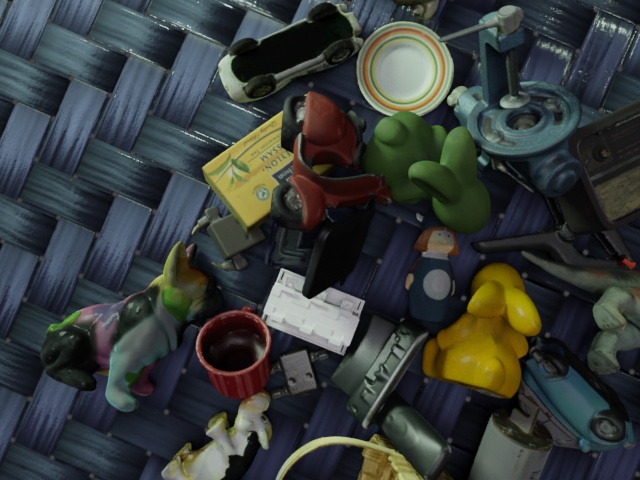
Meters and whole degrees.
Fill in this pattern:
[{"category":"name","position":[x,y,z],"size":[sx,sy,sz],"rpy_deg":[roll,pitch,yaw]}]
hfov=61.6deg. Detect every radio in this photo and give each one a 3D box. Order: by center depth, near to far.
[{"category":"radio","position":[0.408,-0.110,0.684],"size":[0.230,0.073,0.131],"rpy_deg":[-25,88,-10]}]

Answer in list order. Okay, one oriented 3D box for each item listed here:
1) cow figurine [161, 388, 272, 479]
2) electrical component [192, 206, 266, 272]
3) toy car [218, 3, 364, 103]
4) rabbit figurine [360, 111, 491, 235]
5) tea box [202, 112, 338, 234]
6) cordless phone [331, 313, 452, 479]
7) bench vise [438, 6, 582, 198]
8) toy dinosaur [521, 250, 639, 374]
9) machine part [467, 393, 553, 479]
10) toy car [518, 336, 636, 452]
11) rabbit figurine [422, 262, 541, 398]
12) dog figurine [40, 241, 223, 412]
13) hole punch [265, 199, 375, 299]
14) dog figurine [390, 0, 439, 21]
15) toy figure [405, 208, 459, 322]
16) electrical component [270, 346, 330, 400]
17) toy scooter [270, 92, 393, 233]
[{"category":"cow figurine","position":[-0.116,0.279,0.714],"size":[0.167,0.068,0.098],"rpy_deg":[-40,88,1]},{"category":"electrical component","position":[-0.123,-0.007,0.732],"size":[0.078,0.045,0.102],"rpy_deg":[-36,91,-27]},{"category":"toy car","position":[-0.039,-0.251,0.725],"size":[0.202,0.056,0.073],"rpy_deg":[-24,83,0]},{"category":"rabbit figurine","position":[0.146,-0.083,0.660],"size":[0.170,0.159,0.121],"rpy_deg":[42,82,13]},{"category":"tea box","position":[-0.056,-0.098,0.701],"size":[0.169,0.068,0.098],"rpy_deg":[-39,89,-12]},{"category":"cordless phone","position":[0.108,0.183,0.650],"size":[0.088,0.184,0.146],"rpy_deg":[33,91,-31]},{"category":"bench vise","position":[0.214,-0.166,0.622],"size":[0.129,0.240,0.224],"rpy_deg":[-22,48,8]},{"category":"toy dinosaur","position":[0.449,0.121,0.672],"size":[0.192,0.131,0.405],"rpy_deg":[-34,83,-29]},{"category":"machine part","position":[0.229,0.304,0.678],"size":[0.079,0.079,0.243],"rpy_deg":[14,108,1]},{"category":"toy car","position":[0.313,0.209,0.690],"size":[0.162,0.109,0.103],"rpy_deg":[44,111,10]},{"category":"rabbit figurine","position":[0.209,0.103,0.681],"size":[0.122,0.162,0.173],"rpy_deg":[18,72,13]},{"category":"dog figurine","position":[-0.237,0.093,0.704],"size":[0.192,0.108,0.219],"rpy_deg":[24,86,4]},{"category":"hole punch","position":[-0.001,-0.002,0.686],"size":[0.092,0.116,0.142],"rpy_deg":[31,122,29]},{"category":"dog figurine","position":[0.062,-0.375,0.713],"size":[0.191,0.121,0.172],"rpy_deg":[-1,93,19]},{"category":"toy figure","position":[0.154,0.030,0.718],"size":[0.064,0.058,0.154],"rpy_deg":[10,88,-37]},{"category":"electrical component","position":[-0.028,0.182,0.736],"size":[0.094,0.021,0.063],"rpy_deg":[-17,89,1]},{"category":"toy scooter","position":[0.017,-0.089,0.621],"size":[0.135,0.075,0.184],"rpy_deg":[5,64,-2]}]
